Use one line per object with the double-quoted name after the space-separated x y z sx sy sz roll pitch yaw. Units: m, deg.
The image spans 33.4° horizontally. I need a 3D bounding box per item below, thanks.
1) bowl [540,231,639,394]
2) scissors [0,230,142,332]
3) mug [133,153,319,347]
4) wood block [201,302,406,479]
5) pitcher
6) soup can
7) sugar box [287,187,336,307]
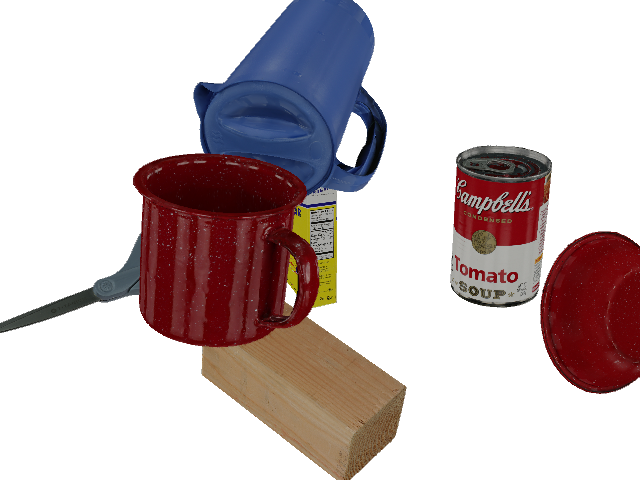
0.293 0.071 1.035 0.161 0.162 0.055 0 0 -28 "bowl"
-0.175 0.024 0.895 0.201 0.096 0.016 -7 -34 -14 "scissors"
-0.048 0.009 0.581 0.117 0.081 0.093 22 27 32 "mug"
-0.021 0.149 1.131 0.206 0.090 0.090 34 49 26 "wood block"
-0.012 -0.152 1.083 0.145 0.149 0.242 -7 33 24 "pitcher"
0.130 -0.011 0.781 0.068 0.102 0.068 0 25 0 "soup can"
-0.014 -0.017 1.288 0.048 0.176 0.093 -11 25 -18 "sugar box"
